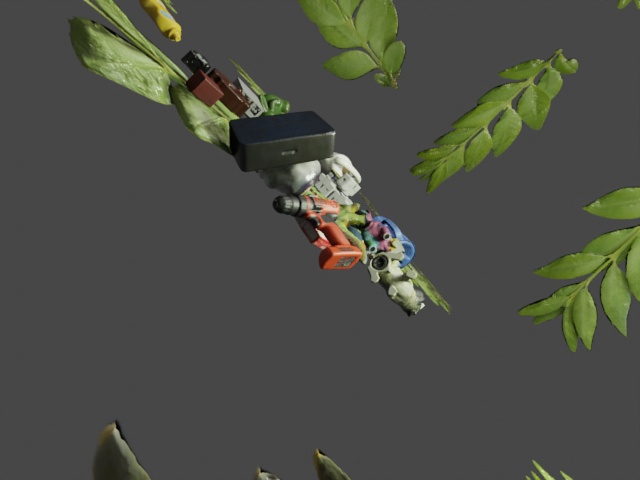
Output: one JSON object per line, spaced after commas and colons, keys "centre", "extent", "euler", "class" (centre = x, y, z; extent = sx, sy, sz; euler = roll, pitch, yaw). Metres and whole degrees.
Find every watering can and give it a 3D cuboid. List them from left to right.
{"centre": [0.041, -0.340, 2.208], "extent": [0.226, 0.105, 0.342], "euler": [18, -14, 43], "class": "watering can"}

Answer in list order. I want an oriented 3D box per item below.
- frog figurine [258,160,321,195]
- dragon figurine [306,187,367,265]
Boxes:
{"centre": [-0.081, -0.177, 1.238], "extent": [0.159, 0.138, 0.122], "euler": [50, -14, -5], "class": "frog figurine"}
{"centre": [0.004, -0.070, 1.387], "extent": [0.242, 0.121, 0.416], "euler": [28, 13, -13], "class": "dragon figurine"}
